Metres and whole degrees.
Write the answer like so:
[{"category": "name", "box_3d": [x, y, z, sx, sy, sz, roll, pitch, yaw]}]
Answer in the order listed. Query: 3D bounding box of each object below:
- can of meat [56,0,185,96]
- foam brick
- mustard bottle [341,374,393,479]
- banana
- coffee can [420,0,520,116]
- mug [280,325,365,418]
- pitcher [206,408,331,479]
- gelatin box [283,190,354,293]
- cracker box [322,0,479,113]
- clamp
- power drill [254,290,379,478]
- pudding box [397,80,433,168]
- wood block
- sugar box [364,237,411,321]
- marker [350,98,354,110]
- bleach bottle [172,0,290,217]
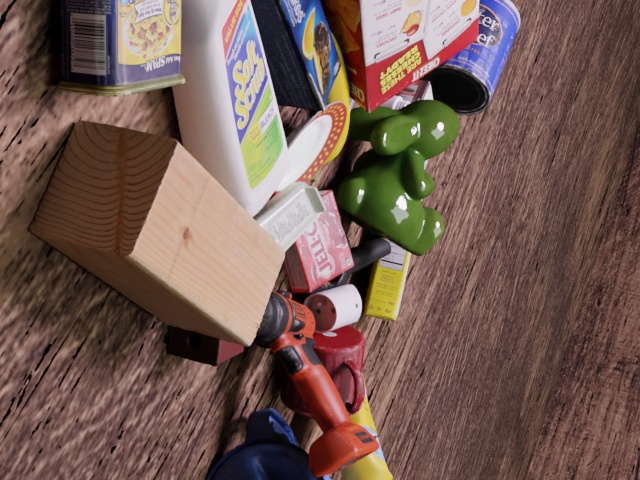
[{"category": "can of meat", "box_3d": [-0.136, -0.148, 0.738, 0.102, 0.057, 0.084, -31, 127, -62]}, {"category": "foam brick", "box_3d": [-0.097, 0.064, 0.948, 0.051, 0.053, 0.078, -19, 118, -64]}, {"category": "mustard bottle", "box_3d": [0.043, 0.237, 1.244, 0.096, 0.058, 0.192, 64, 7, -56]}, {"category": "banana", "box_3d": [0.005, -0.155, 1.099, 0.069, 0.037, 0.198, -58, 151, -45]}, {"category": "coffee can", "box_3d": [0.200, -0.254, 1.435, 0.103, 0.103, 0.140, 67, 41, -55]}, {"category": "mug", "box_3d": [0.012, 0.145, 1.169, 0.093, 0.117, 0.081, -5, 113, -30]}, {"category": "pitcher", "box_3d": [-0.030, 0.291, 1.149, 0.149, 0.145, 0.242, -54, 157, -10]}, {"category": "gelatin box", "box_3d": [-0.007, 0.001, 1.106, 0.073, 0.030, 0.089, -28, 108, -42]}, {"category": "cracker box", "box_3d": [0.083, -0.260, 1.092, 0.164, 0.072, 0.214, -35, 148, -18]}, {"category": "clamp", "box_3d": [0.019, 0.035, 1.226, 0.164, 0.036, 0.210, -61, 151, -17]}, {"category": "power drill", "box_3d": [-0.018, 0.134, 1.037, 0.188, 0.057, 0.184, 63, 12, 15]}, {"category": "pudding box", "box_3d": [0.120, -0.141, 1.387, 0.113, 0.039, 0.090, 70, 37, -56]}, {"category": "wood block", "box_3d": [-0.114, 0.001, 0.814, 0.091, 0.090, 0.206, -70, 154, -16]}, {"category": "sugar box", "box_3d": [0.094, 0.014, 1.368, 0.093, 0.048, 0.176, 77, 24, -86]}, {"category": "marker", "box_3d": [0.032, -0.162, 1.185, 0.020, 0.020, 0.121, 56, 50, -60]}, {"category": "bleach bottle", "box_3d": [-0.085, -0.141, 0.860, 0.102, 0.068, 0.251, -57, 148, -40]}]
